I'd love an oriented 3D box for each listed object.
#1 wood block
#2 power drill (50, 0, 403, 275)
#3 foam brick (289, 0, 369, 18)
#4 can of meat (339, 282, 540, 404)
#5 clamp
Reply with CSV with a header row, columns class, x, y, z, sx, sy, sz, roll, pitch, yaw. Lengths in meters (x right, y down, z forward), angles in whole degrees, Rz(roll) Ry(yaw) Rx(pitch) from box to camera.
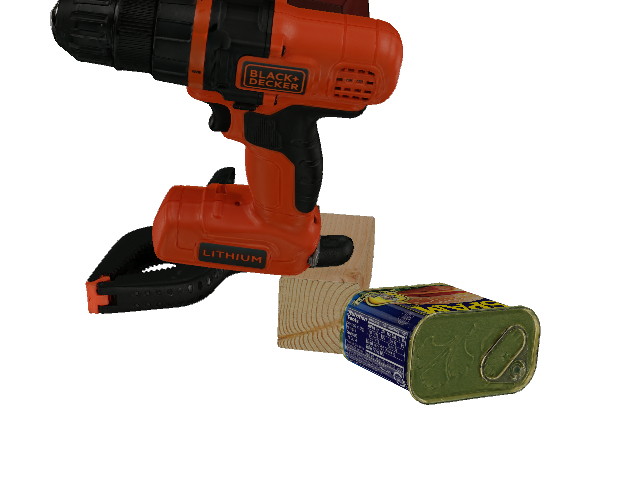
class,x,y,z,sx,sy,sz,roll,pitch,yaw
wood block,0.011,0.045,1.265,0.091,0.090,0.206,5,23,6
power drill,-0.058,-0.060,0.612,0.184,0.057,0.188,8,-39,-3
foam brick,0.005,-0.166,0.802,0.053,0.051,0.078,15,-35,18
can of meat,0.075,0.062,0.687,0.101,0.057,0.084,-2,11,-31
clamp,-0.102,0.003,0.864,0.209,0.036,0.165,-20,39,-30
